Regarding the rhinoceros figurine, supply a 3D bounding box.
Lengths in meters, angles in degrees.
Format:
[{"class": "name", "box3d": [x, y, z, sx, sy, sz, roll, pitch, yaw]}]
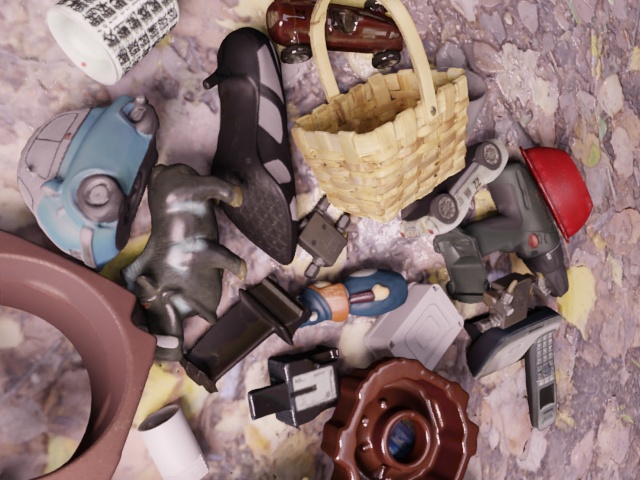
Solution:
[{"class": "rhinoceros figurine", "box3d": [-0.134, 0.022, 0.520, 0.112, 0.073, 0.190, 2, 94, -38]}]

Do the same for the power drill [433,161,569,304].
[{"class": "power drill", "box3d": [0.271, 0.015, 0.773, 0.207, 0.086, 0.231, -25, 100, -26]}]

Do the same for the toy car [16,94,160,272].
[{"class": "toy car", "box3d": [-0.209, -0.061, 0.478, 0.103, 0.109, 0.161, 16, 68, -11]}]

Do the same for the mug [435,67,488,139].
[{"class": "mug", "box3d": [0.155, -0.164, 0.710, 0.081, 0.110, 0.107, -44, 152, -33]}]

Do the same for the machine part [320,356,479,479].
[{"class": "machine part", "box3d": [0.088, 0.217, 0.589, 0.179, 0.056, 0.179, 3, 80, -21]}]

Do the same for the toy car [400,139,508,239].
[{"class": "toy car", "box3d": [0.182, -0.069, 0.727, 0.202, 0.073, 0.056, -47, 109, -25]}]

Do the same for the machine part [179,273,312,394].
[{"class": "machine part", "box3d": [-0.080, 0.099, 0.564, 0.139, 0.039, 0.084, -38, 64, -19]}]

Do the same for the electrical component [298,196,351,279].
[{"class": "electrical component", "box3d": [-0.001, -0.002, 0.642, 0.063, 0.021, 0.094, 41, 68, -22]}]

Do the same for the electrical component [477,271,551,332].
[{"class": "electrical component", "box3d": [0.250, 0.076, 0.692, 0.102, 0.045, 0.078, -10, 109, -34]}]

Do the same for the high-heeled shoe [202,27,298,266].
[{"class": "high-heeled shoe", "box3d": [-0.060, -0.106, 0.604, 0.145, 0.086, 0.248, -56, 134, -53]}]

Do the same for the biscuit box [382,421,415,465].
[{"class": "biscuit box", "box3d": [0.119, 0.296, 0.669, 0.202, 0.063, 0.059, 49, 65, -18]}]

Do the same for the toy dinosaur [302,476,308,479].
[{"class": "toy dinosaur", "box3d": [-0.126, 0.319, 0.439, 0.404, 0.131, 0.192, 6, 112, -43]}]

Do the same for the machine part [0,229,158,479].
[{"class": "machine part", "box3d": [-0.243, 0.105, 0.404, 0.201, 0.087, 0.201, 32, 39, -24]}]

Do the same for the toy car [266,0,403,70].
[{"class": "toy car", "box3d": [0.028, -0.263, 0.664, 0.202, 0.053, 0.089, -7, 86, -30]}]

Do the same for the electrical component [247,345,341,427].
[{"class": "electrical component", "box3d": [-0.031, 0.166, 0.596, 0.119, 0.048, 0.074, -13, 92, -31]}]

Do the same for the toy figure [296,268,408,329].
[{"class": "toy figure", "box3d": [0.030, 0.069, 0.633, 0.154, 0.064, 0.058, -7, 53, -27]}]

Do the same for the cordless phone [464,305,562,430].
[{"class": "cordless phone", "box3d": [0.281, 0.192, 0.765, 0.146, 0.089, 0.184, -13, 97, -32]}]
